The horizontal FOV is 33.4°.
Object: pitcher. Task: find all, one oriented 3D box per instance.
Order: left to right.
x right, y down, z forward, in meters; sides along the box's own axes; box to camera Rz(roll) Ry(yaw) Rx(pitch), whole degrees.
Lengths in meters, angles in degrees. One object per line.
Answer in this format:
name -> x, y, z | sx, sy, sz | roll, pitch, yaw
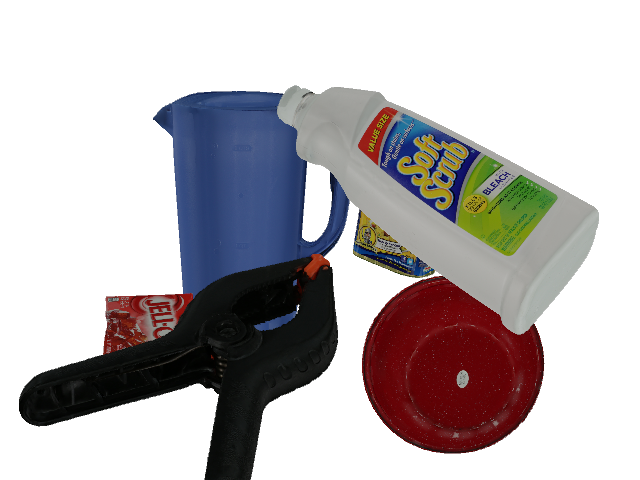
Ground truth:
pitcher -> -0.065, -0.020, 1.016 | 0.144, 0.243, 0.149 | -11, 19, -38

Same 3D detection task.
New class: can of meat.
can of meat -> 0.088, -0.014, 1.186 | 0.102, 0.084, 0.057 | 23, 26, 32

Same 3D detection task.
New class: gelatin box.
gelatin box -> -0.136, 0.076, 0.858 | 0.073, 0.030, 0.089 | -2, 29, -8

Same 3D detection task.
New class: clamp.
clamp -> -0.040, 0.063, 0.502 | 0.120, 0.039, 0.171 | 34, 49, 29

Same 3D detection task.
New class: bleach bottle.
bleach bottle -> 0.067, -0.040, 0.768 | 0.251, 0.102, 0.068 | 32, -29, 24

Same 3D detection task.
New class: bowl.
bowl -> 0.117, 0.113, 0.920 | 0.162, 0.162, 0.055 | 0, 5, 0
